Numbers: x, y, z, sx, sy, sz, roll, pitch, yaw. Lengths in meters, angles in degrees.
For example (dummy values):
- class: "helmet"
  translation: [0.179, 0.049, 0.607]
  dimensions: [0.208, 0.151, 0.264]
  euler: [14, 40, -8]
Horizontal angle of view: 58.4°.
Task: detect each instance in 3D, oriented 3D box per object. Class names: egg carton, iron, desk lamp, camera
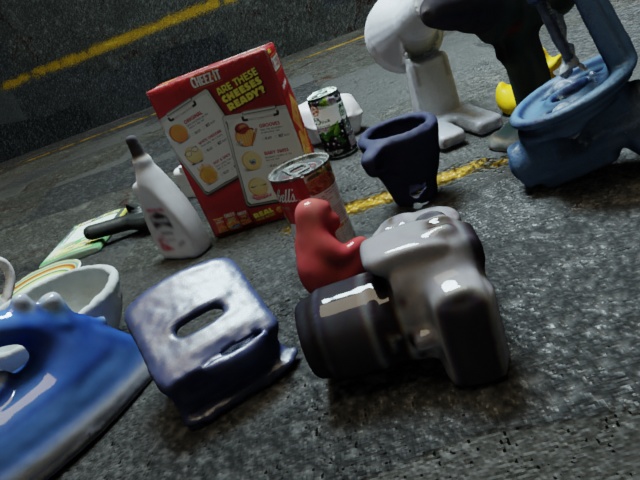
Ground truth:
- class: "egg carton"
  translation: [0.008, -0.221, 1.050]
  dimensions: [0.107, 0.069, 0.149]
  euler: [-32, 25, -22]
- class: "iron"
  translation: [-0.264, 0.119, 0.457]
  dimensions: [0.259, 0.142, 0.118]
  euler: [-37, 28, -32]
- class: "desk lamp"
  translation: [0.158, -0.262, 0.830]
  dimensions: [0.118, 0.214, 0.203]
  euler: [-24, 24, -5]
- class: "camera"
  translation: [0.051, 0.037, 0.419]
  dimensions: [0.136, 0.101, 0.143]
  euler: [-18, 24, 8]

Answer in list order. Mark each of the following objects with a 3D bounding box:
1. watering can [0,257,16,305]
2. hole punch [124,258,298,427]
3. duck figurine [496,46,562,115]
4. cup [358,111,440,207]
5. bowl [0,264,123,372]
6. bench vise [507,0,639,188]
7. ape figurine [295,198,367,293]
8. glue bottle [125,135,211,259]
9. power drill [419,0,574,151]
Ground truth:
- class: "watering can"
  translation: [-0.430, 0.068, 0.640]
  dimensions: [0.100, 0.194, 0.173]
  euler: [-15, 24, 15]
- class: "hole punch"
  translation: [-0.089, 0.076, 0.466]
  dimensions: [0.109, 0.091, 0.100]
  euler: [-30, 25, -18]
- class: "duck figurine"
  translation: [0.294, -0.228, 0.802]
  dimensions: [0.104, 0.086, 0.078]
  euler: [-1, 31, 39]
- class: "cup"
  translation: [0.092, -0.080, 0.644]
  dimensions: [0.091, 0.095, 0.118]
  euler: [0, 32, 40]
- class: "bowl"
  translation: [-0.272, 0.098, 0.592]
  dimensions: [0.167, 0.075, 0.167]
  euler: [-18, 24, 8]
- class: "bench vise"
  translation: [0.265, -0.166, 0.526]
  dimensions: [0.207, 0.220, 0.121]
  euler: [-17, 24, 11]
- class: "ape figurine"
  translation: [0.005, 0.002, 0.545]
  dimensions: [0.076, 0.092, 0.077]
  euler: [-32, 26, -22]
- class: "glue bottle"
  translation: [-0.209, -0.056, 0.746]
  dimensions: [0.078, 0.173, 0.037]
  euler: [-5, 28, 33]
- class: "power drill"
  translation: [0.228, -0.220, 0.686]
  dimensions: [0.230, 0.209, 0.075]
  euler: [-33, 26, -25]
